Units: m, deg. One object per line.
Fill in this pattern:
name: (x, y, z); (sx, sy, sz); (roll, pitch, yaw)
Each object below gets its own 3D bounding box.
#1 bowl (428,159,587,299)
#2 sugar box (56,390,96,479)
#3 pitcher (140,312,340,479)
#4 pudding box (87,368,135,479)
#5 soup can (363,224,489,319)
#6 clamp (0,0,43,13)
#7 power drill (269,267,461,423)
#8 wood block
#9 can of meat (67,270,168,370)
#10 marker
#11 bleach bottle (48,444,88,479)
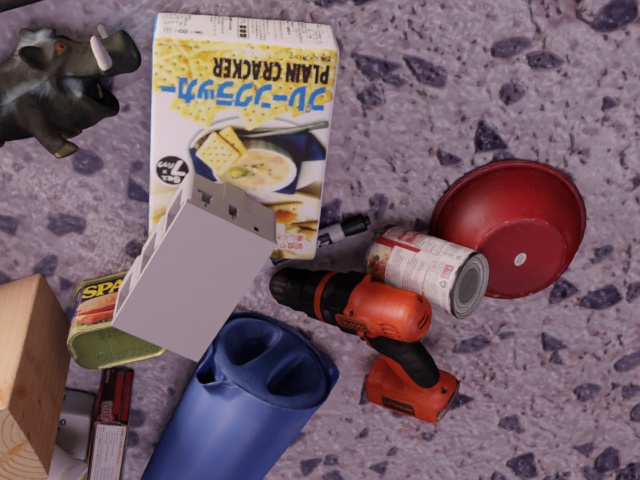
bowl: (0.191, 0.003, 1.055); (0.162, 0.055, 0.162); (-2, 123, -3)
sugar box: (-0.301, 0.241, 1.172); (0.093, 0.048, 0.176); (10, 118, -7)
pitcher: (-0.090, 0.204, 1.127); (0.149, 0.145, 0.243); (28, 120, -7)
pudding box: (-0.222, 0.205, 1.128); (0.039, 0.090, 0.114); (6, 122, -8)
soup can: (0.102, 0.030, 1.027); (0.102, 0.068, 0.068); (19, 131, 34)
clamp: (-0.296, -0.200, 0.897); (0.120, 0.039, 0.172); (33, 119, -16)
power drill: (0.051, 0.102, 1.073); (0.185, 0.057, 0.187); (13, 150, 39)
wood block: (-0.300, 0.134, 1.009); (0.091, 0.206, 0.090); (-16, 122, 5)
can of meat: (-0.195, 0.078, 1.054); (0.102, 0.084, 0.057); (-13, 123, 5)
marker: (-0.007, 0.001, 1.058); (0.121, 0.020, 0.020); (-21, 122, 9)
bleach bottle: (-0.360, 0.184, 1.085); (0.251, 0.068, 0.103); (43, 130, -3)
